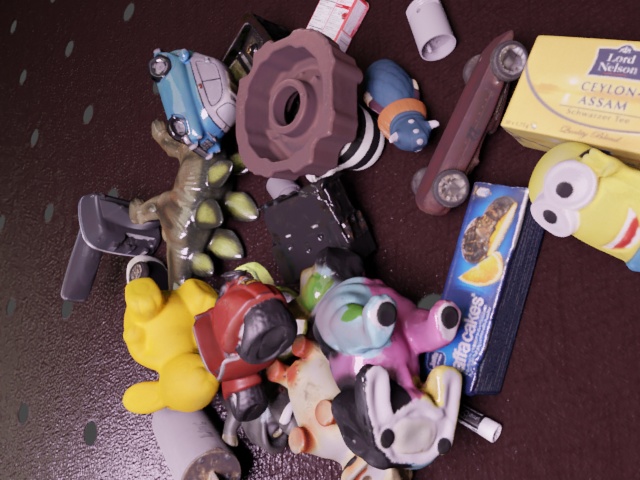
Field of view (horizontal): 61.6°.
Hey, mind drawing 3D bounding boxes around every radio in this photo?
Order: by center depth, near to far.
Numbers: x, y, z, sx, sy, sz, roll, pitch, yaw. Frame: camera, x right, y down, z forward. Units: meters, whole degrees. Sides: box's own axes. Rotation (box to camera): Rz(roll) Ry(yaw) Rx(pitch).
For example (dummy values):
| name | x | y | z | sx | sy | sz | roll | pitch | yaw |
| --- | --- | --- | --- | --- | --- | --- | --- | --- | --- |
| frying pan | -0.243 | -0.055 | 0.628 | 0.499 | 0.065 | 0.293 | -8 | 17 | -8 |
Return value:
| name | x | y | z | sx | sy | sz | roll | pitch | yaw |
| --- | --- | --- | --- | --- | --- | --- | --- | --- | --- |
| radio | -0.063 | -0.209 | 0.764 | 0.131 | 0.073 | 0.230 | -54 | 53 | 29 |

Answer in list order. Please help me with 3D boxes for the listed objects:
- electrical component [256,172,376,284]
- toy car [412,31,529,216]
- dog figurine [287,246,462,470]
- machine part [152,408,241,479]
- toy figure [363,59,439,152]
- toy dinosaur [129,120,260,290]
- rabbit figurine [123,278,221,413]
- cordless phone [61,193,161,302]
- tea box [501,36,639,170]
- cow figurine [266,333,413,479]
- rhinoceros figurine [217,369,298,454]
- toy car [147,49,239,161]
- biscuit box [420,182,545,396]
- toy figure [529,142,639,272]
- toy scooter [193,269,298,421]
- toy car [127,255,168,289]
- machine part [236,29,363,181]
| name | x | y | z | sx | sy | sz | roll | pitch | yaw |
| --- | --- | --- | --- | --- | --- | --- | --- | --- | --- |
| electrical component | -0.001 | -0.002 | 0.649 | 0.115 | 0.058 | 0.134 | -21 | 97 | 37 |
| toy car | 0.159 | -0.119 | 0.568 | 0.089 | 0.053 | 0.202 | -123 | 57 | -83 |
| dog figurine | 0.033 | 0.103 | 0.536 | 0.219 | 0.108 | 0.191 | 2 | 90 | 63 |
| machine part | -0.165 | 0.266 | 0.698 | 0.243 | 0.079 | 0.079 | 18 | 90 | 62 |
| toy figure | 0.095 | -0.154 | 0.633 | 0.064 | 0.057 | 0.154 | -34 | 49 | 23 |
| toy dinosaur | -0.194 | -0.043 | 0.825 | 0.199 | 0.105 | 0.471 | 2 | 84 | 37 |
| rabbit figurine | -0.188 | 0.149 | 0.676 | 0.173 | 0.122 | 0.162 | 44 | 111 | 39 |
| cordless phone | -0.350 | 0.022 | 0.906 | 0.089 | 0.146 | 0.184 | 21 | 92 | 29 |
| tea box | 0.267 | -0.120 | 0.483 | 0.170 | 0.068 | 0.098 | 23 | 94 | 42 |
| cow figurine | 0.029 | 0.199 | 0.574 | 0.085 | 0.127 | 0.195 | -52 | 38 | 15 |
| rhinoceros figurine | -0.077 | 0.204 | 0.684 | 0.191 | 0.073 | 0.112 | 25 | 84 | 43 |
| toy car | -0.162 | -0.199 | 0.744 | 0.103 | 0.109 | 0.161 | -23 | 72 | 11 |
| biscuit box | 0.163 | 0.048 | 0.527 | 0.059 | 0.062 | 0.202 | 14 | 87 | 43 |
| toy figure | 0.261 | -0.017 | 0.440 | 0.180 | 0.089 | 0.082 | 26 | 108 | 18 |
| toy scooter | -0.091 | 0.097 | 0.581 | 0.135 | 0.075 | 0.183 | 52 | 139 | 37 |
| toy car | -0.254 | 0.108 | 0.850 | 0.056 | 0.073 | 0.202 | -41 | 55 | 21 |
| machine part | -0.029 | -0.154 | 0.634 | 0.179 | 0.056 | 0.179 | -4 | 83 | 42 |
